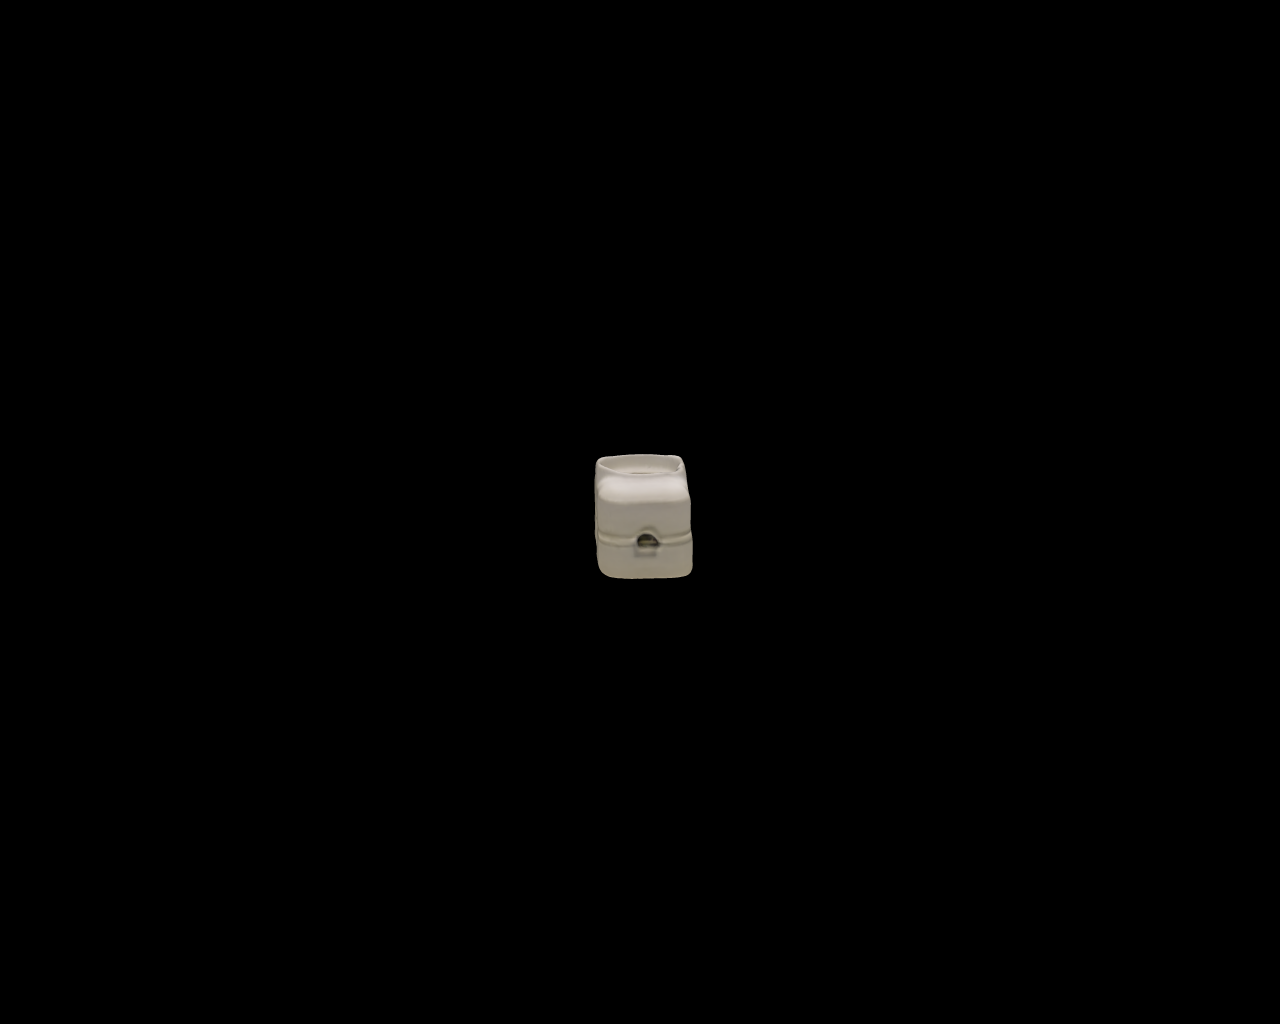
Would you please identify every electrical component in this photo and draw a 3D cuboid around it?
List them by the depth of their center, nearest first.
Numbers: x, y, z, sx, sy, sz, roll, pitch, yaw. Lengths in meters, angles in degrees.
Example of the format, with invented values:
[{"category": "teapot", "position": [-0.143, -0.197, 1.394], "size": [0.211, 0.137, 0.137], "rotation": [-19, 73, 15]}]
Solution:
[{"category": "electrical component", "position": [0.001, -0.003, 0.650], "size": [0.054, 0.059, 0.095], "rotation": [-1, 16, -3]}]
